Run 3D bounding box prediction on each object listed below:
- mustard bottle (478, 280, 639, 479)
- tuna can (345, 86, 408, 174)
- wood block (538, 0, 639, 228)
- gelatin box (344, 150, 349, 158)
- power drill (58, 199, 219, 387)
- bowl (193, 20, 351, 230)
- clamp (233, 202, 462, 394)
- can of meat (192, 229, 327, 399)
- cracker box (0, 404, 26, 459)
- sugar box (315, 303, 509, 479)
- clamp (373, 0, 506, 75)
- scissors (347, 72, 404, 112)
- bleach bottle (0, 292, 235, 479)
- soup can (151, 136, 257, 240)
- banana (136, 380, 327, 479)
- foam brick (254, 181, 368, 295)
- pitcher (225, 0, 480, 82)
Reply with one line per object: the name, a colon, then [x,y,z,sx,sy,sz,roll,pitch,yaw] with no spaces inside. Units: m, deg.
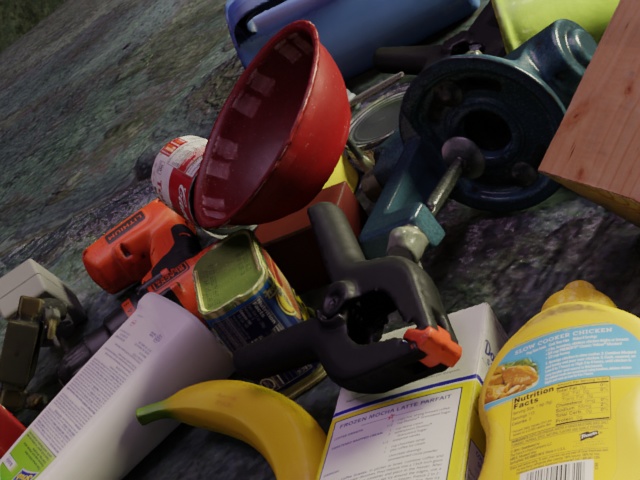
mustard bottle: [0.122,0.084,0.502,0.096,0.058,0.191,-19,30,26]
tuna can: [0.062,-0.093,0.912,0.086,0.033,0.086,-28,26,15]
wood block: [0.218,-0.106,0.577,0.206,0.090,0.090,-64,28,3]
gelatin box: [-0.021,-0.103,0.965,0.073,0.089,0.030,-8,36,44]
power drill: [-0.151,0.042,0.910,0.184,0.057,0.188,-34,28,-7]
bowl: [-0.026,-0.071,0.754,0.162,0.055,0.162,-45,31,37]
clamp: [0.011,0.050,0.609,0.120,0.039,0.172,-63,30,3]
can of meat: [-0.042,0.050,0.729,0.057,0.084,0.102,-33,25,3]
cracker box: [-0.318,0.123,0.844,0.072,0.164,0.214,-47,28,-21]
sugar box: [0.048,0.113,0.558,0.093,0.048,0.176,-20,25,28]
clamp: [0.120,-0.163,0.961,0.165,0.036,0.210,-25,28,19]
scissors: [0.032,-0.132,0.990,0.202,0.016,0.096,-26,16,47]
bleach bottle: [-0.176,0.149,0.747,0.250,0.068,0.103,-45,27,-15]
soup can: [-0.092,-0.045,0.869,0.068,0.068,0.102,-40,28,-12]
banana: [-0.038,0.122,0.650,0.069,0.037,0.198,-40,29,-24]
foam brick: [-0.005,0.001,0.808,0.078,0.053,0.051,-20,29,25]
pitcher: [0.031,-0.236,1.080,0.243,0.145,0.149,-24,24,15]
